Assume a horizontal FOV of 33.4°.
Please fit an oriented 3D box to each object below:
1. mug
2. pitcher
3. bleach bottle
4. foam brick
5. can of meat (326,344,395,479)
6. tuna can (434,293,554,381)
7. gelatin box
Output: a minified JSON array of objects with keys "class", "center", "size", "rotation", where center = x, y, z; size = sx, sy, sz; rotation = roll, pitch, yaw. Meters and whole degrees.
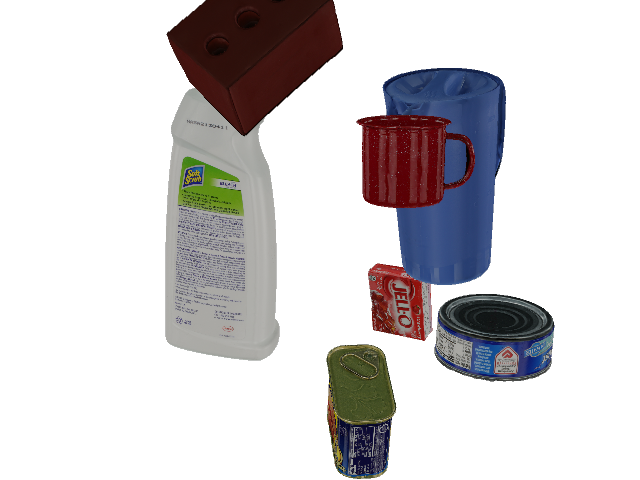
[{"class":"mug","center":[0.094,-0.079,1.059],"size":[0.117,0.081,0.093],"rotation":[1,14,6]},{"class":"pitcher","center":[0.154,-0.079,1.266],"size":[0.149,0.243,0.145],"rotation":[-4,25,2]},{"class":"bleach bottle","center":[-0.077,-0.026,0.893],"size":[0.102,0.251,0.068],"rotation":[8,24,7]},{"class":"foam brick","center":[-0.035,-0.108,0.581],"size":[0.053,0.078,0.051],"rotation":[44,-9,21]},{"class":"can of meat","center":[0.036,0.165,1.023],"size":[0.057,0.084,0.102],"rotation":[-3,37,-5]},{"class":"tuna can","center":[0.127,0.069,0.782],"size":[0.086,0.034,0.086],"rotation":[1,19,-1]},{"class":"gelatin box","center":[0.100,0.076,1.337],"size":[0.073,0.089,0.030],"rotation":[10,31,28]}]
